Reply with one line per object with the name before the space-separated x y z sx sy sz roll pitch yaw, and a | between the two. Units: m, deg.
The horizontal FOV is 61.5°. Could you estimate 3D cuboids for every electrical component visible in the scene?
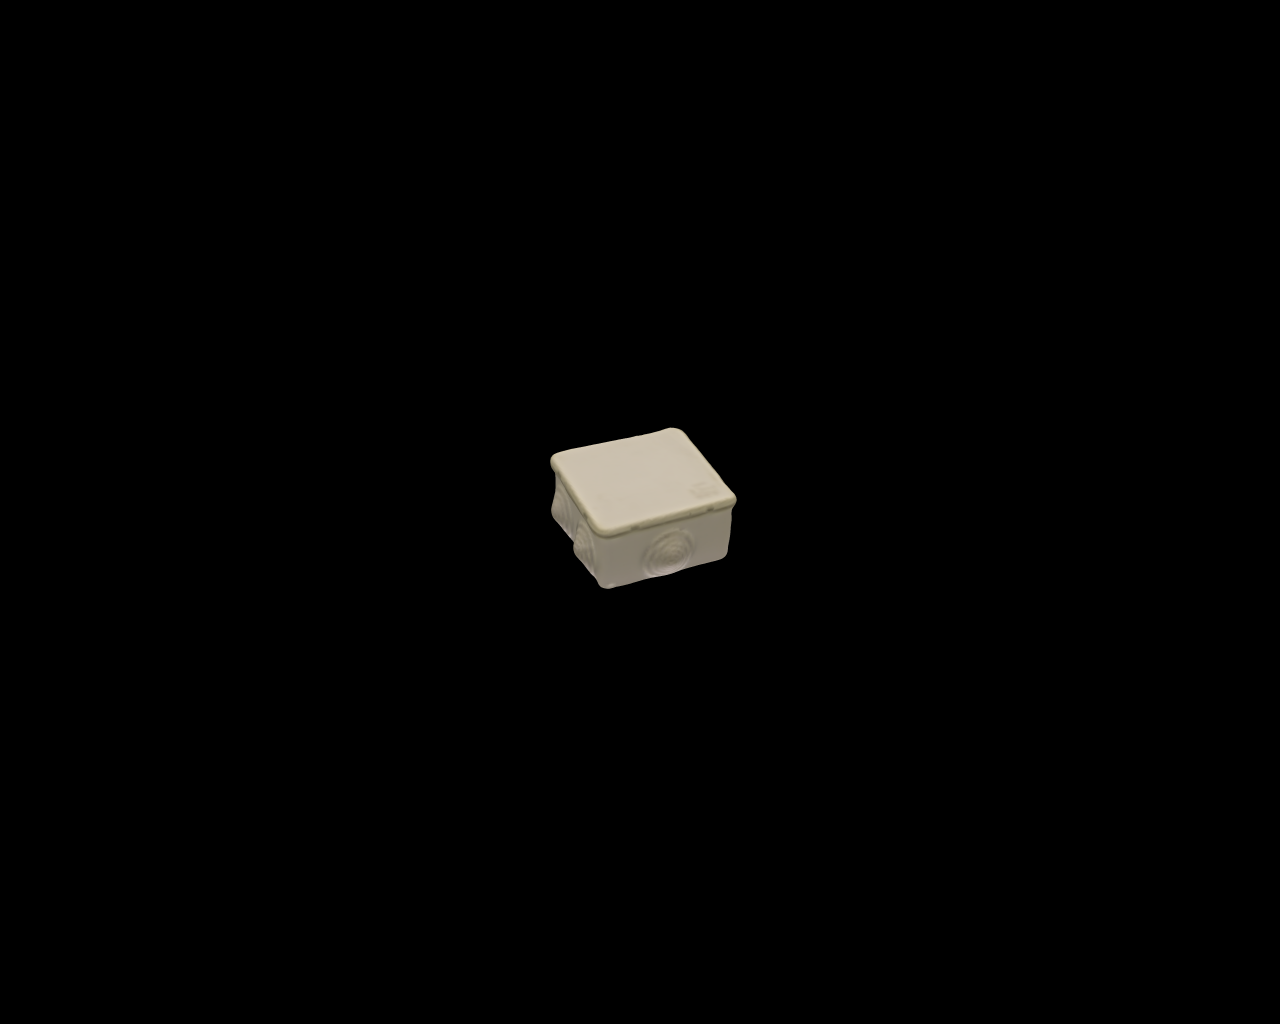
electrical component | 0.001 -0.003 0.650 0.100 0.048 0.100 -13 38 -18
